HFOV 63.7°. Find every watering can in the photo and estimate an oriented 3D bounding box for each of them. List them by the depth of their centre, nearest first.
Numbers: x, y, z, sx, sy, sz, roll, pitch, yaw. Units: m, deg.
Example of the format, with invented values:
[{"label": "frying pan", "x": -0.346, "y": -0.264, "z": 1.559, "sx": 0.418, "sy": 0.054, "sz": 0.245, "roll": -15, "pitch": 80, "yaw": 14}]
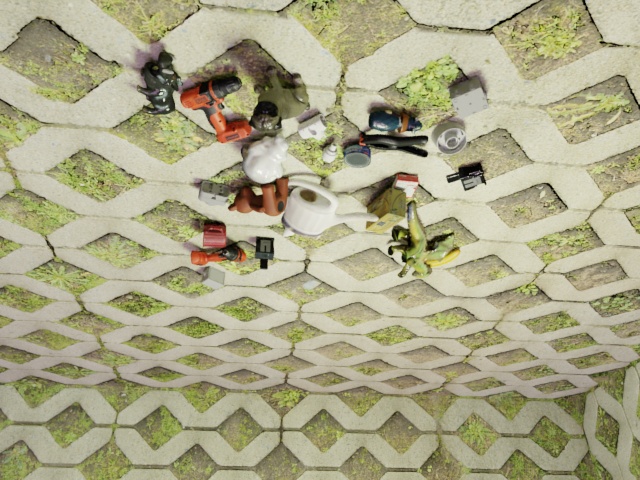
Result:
[{"label": "watering can", "x": 0.005, "y": -0.087, "z": 1.737, "sx": 0.347, "sy": 0.106, "sz": 0.219, "roll": 25, "pitch": 139, "yaw": -3}]

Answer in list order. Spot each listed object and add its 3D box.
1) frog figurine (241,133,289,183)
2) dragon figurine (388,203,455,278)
[{"label": "frog figurine", "x": -0.153, "y": -0.242, "z": 1.540, "sx": 0.158, "sy": 0.125, "sz": 0.135, "roll": -15, "pitch": 123, "yaw": 37}, {"label": "dragon figurine", "x": 0.397, "y": 0.013, "z": 1.942, "sx": 0.243, "sy": 0.125, "sz": 0.400, "roll": -8, "pitch": 135, "yaw": -20}]
